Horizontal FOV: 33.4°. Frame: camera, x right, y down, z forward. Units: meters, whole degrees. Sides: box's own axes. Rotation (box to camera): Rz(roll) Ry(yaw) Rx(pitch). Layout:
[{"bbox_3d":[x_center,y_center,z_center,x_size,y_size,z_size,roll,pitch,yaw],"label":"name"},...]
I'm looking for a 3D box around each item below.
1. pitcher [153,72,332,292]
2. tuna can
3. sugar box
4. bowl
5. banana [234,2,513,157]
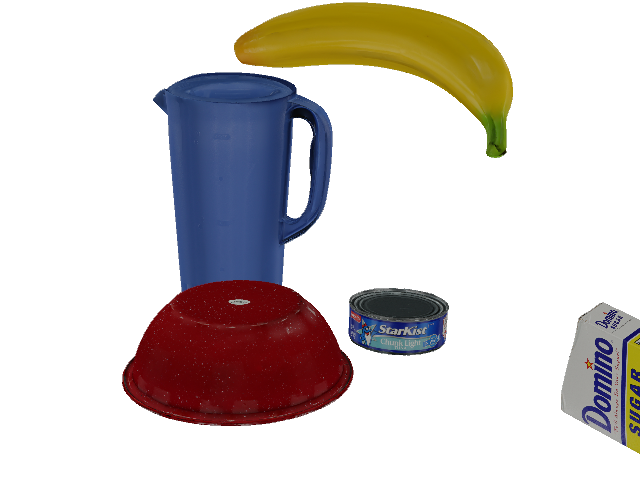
[{"bbox_3d":[-0.082,-0.046,1.106,0.144,0.243,0.149,-11,25,-28],"label":"pitcher"},{"bbox_3d":[0.067,0.069,0.920,0.086,0.034,0.086,2,15,-1],"label":"tuna can"},{"bbox_3d":[0.272,0.127,0.815,0.176,0.093,0.048,25,34,34],"label":"sugar box"},{"bbox_3d":[-0.057,0.068,0.738,0.162,0.055,0.162,0,17,0],"label":"bowl"},{"bbox_3d":[0.038,-0.110,0.628,0.198,0.069,0.037,24,-29,33],"label":"banana"}]
